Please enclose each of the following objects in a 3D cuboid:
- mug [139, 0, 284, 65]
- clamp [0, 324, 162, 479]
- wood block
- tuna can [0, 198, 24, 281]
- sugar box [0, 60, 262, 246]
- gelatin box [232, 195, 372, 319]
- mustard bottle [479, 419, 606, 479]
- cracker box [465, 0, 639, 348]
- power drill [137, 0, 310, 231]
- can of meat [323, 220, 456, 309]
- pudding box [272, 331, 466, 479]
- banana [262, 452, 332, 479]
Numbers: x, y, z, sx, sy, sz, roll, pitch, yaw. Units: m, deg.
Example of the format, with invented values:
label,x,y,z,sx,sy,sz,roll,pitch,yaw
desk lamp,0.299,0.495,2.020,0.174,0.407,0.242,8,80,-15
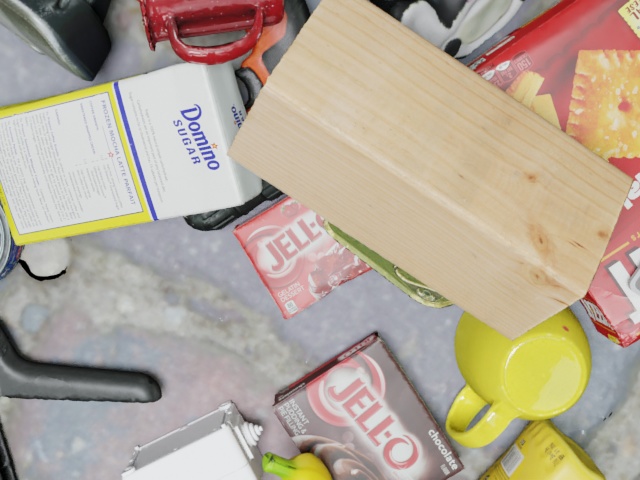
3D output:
label,x,y,z,sx,sy,sz,roll,pitch,yaw
mug,-0.064,-0.152,0.622,0.081,0.093,0.117,-8,61,-4
clamp,-0.226,0.101,0.743,0.164,0.036,0.210,-44,95,6
wood block,0.062,-0.043,0.621,0.206,0.091,0.090,33,61,-4
tuna can,-0.249,-0.004,0.731,0.086,0.034,0.086,0,97,-1
sugar box,-0.129,-0.056,0.687,0.176,0.048,0.093,-9,104,22
gelatin box,-0.005,0.001,0.735,0.089,0.030,0.073,-30,96,3
mustard bottle,0.108,0.210,0.729,0.058,0.096,0.192,42,95,-6
cracker box,0.206,-0.062,0.708,0.164,0.072,0.213,-34,97,4
power drill,-0.056,-0.121,0.708,0.184,0.057,0.187,-35,98,5
can of meat,0.066,-0.019,0.703,0.102,0.058,0.084,37,65,-13
pudding box,0.034,0.134,0.748,0.090,0.039,0.113,-34,96,4
banana,-0.031,0.207,0.735,0.069,0.037,0.198,5,126,-20
